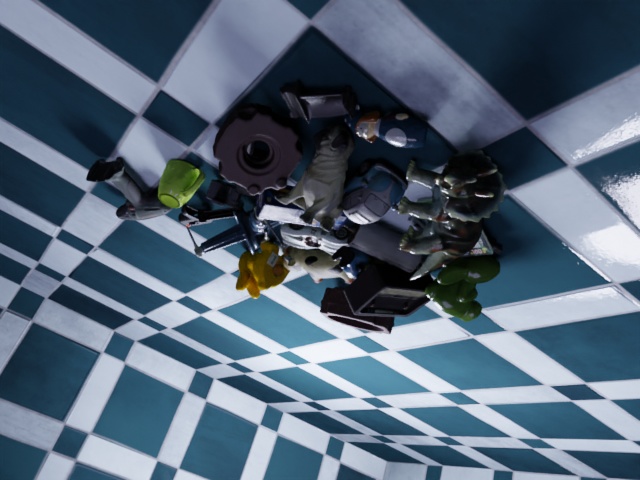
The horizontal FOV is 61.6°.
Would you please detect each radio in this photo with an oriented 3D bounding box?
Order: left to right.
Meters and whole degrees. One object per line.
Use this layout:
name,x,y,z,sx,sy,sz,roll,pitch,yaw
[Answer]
radio,0.178,0.129,1.330,0.229,0.073,0.131,11,135,-42

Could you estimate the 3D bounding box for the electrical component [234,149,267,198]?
electrical component,-0.147,-0.148,1.200,0.134,0.058,0.114,15,148,6

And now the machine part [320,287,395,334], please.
machine part,0.113,0.203,1.558,0.202,0.087,0.200,12,165,19

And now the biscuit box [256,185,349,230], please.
biscuit box,-0.036,-0.075,1.185,0.203,0.063,0.059,8,148,-21

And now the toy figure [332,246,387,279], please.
toy figure,0.110,0.059,1.327,0.089,0.082,0.180,-29,147,24

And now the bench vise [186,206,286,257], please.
bench vise,-0.191,-0.019,1.296,0.224,0.241,0.128,-170,56,-79

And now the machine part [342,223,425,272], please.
machine part,0.154,0.011,1.267,0.243,0.079,0.079,23,150,-8

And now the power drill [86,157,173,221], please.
power drill,-0.521,-0.123,1.436,0.232,0.086,0.207,-1,141,29

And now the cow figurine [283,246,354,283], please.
cow figurine,-0.013,0.056,1.432,0.195,0.085,0.127,0,145,27

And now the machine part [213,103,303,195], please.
machine part,-0.122,-0.176,1.057,0.179,0.056,0.179,-4,123,-7

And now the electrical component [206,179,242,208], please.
electrical component,-0.227,-0.108,1.262,0.075,0.047,0.119,21,-174,0

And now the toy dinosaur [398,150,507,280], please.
toy dinosaur,0.259,-0.035,1.068,0.192,0.131,0.404,11,147,20

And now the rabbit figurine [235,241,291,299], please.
rabbit figurine,-0.173,0.085,1.533,0.173,0.162,0.121,13,167,46

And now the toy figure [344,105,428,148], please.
toy figure,0.115,-0.202,0.962,0.155,0.058,0.064,13,108,13

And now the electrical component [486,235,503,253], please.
electrical component,0.358,0.011,1.204,0.094,0.021,0.063,24,150,-10

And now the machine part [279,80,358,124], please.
machine part,-0.003,-0.248,0.970,0.139,0.039,0.084,7,143,23

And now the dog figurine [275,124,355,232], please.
dog figurine,0.025,-0.126,1.070,0.121,0.190,0.172,38,-169,15

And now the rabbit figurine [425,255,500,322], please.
rabbit figurine,0.340,0.086,1.273,0.159,0.121,0.170,26,128,-18

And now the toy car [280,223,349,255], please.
toy car,-0.003,-0.004,1.353,0.202,0.056,0.073,13,149,12

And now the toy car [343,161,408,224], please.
toy car,0.096,-0.086,1.117,0.109,0.103,0.162,36,144,-25
